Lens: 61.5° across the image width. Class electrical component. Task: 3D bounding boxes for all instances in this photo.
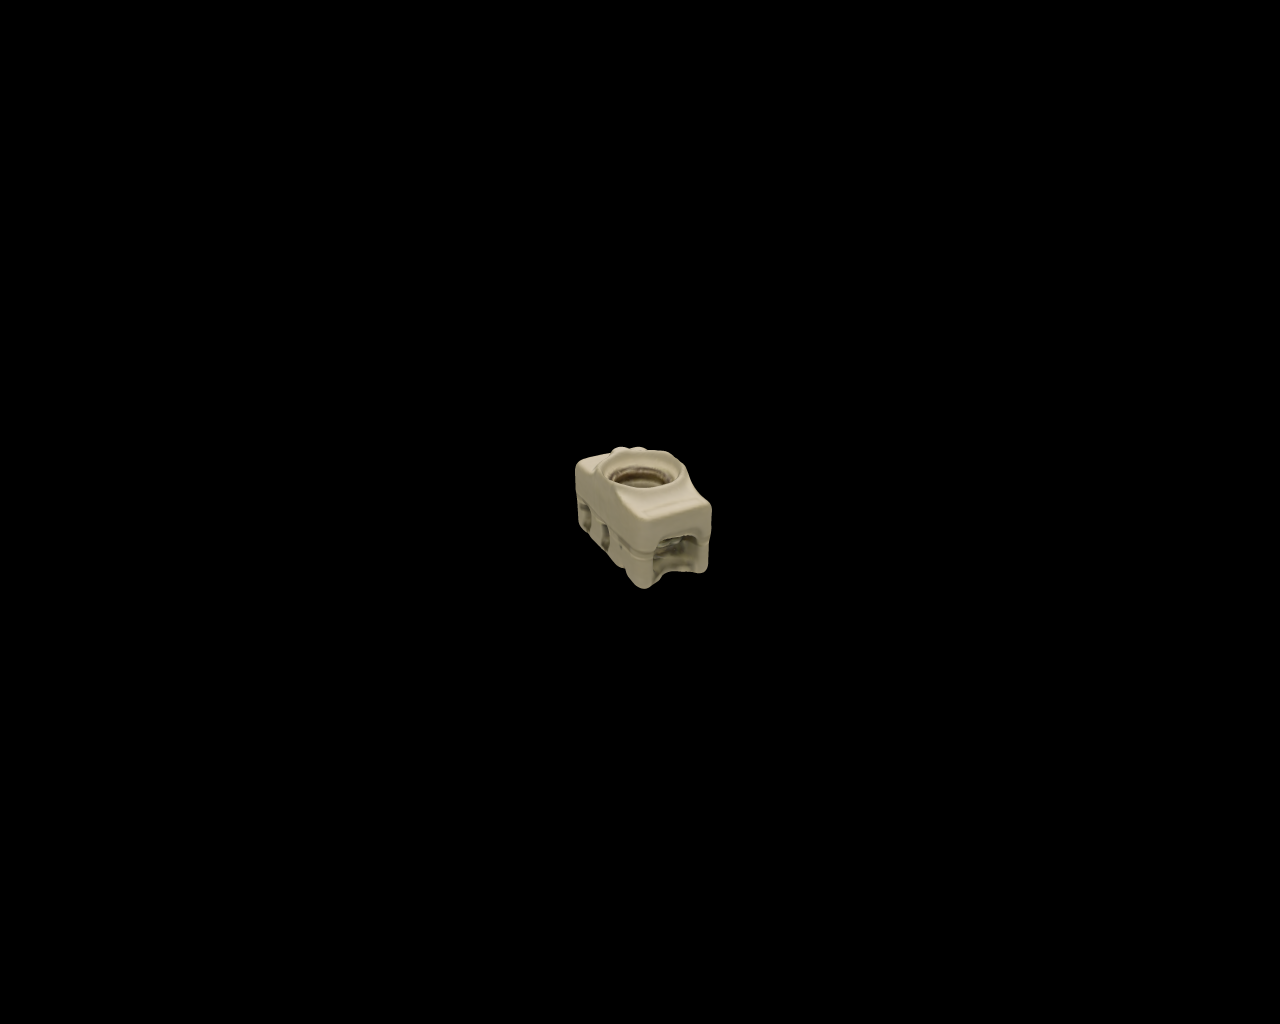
[{"bbox_3d":[0.001,-0.003,0.650,0.050,0.055,0.089,-14,32,-24],"label":"electrical component"}]
